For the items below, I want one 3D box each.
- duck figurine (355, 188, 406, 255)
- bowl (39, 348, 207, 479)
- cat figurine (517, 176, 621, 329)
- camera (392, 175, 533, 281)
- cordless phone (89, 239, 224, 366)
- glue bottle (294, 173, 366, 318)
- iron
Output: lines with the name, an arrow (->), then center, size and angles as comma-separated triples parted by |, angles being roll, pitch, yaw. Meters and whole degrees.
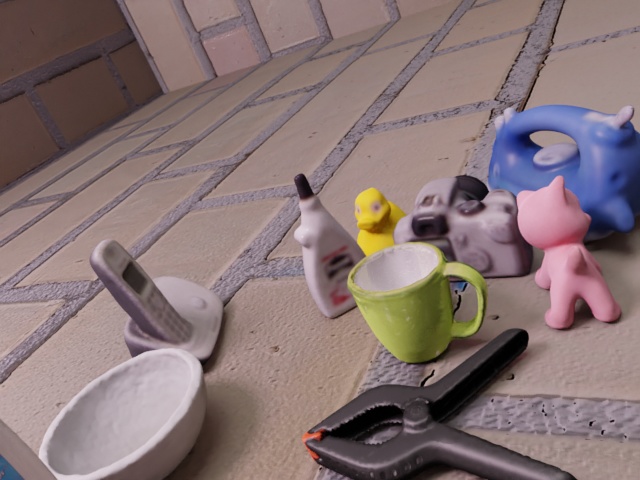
duck figurine -> 0.077, -0.029, 0.753 | 0.077, 0.086, 0.105 | -8, 30, 29
bowl -> -0.177, 0.188, 0.560 | 0.167, 0.075, 0.167 | -19, 26, 10
cat figurine -> 0.226, 0.000, 0.536 | 0.067, 0.118, 0.128 | -16, 27, 16
camera -> 0.168, -0.030, 0.662 | 0.142, 0.101, 0.137 | -6, 31, 32
cordless phone -> -0.197, 0.062, 0.691 | 0.094, 0.185, 0.147 | -20, 26, 7
glue bottle -> 0.006, 0.002, 0.650 | 0.078, 0.173, 0.037 | -32, 27, -17
iron -> 0.267, -0.096, 0.660 | 0.119, 0.142, 0.257 | -31, 27, -15
